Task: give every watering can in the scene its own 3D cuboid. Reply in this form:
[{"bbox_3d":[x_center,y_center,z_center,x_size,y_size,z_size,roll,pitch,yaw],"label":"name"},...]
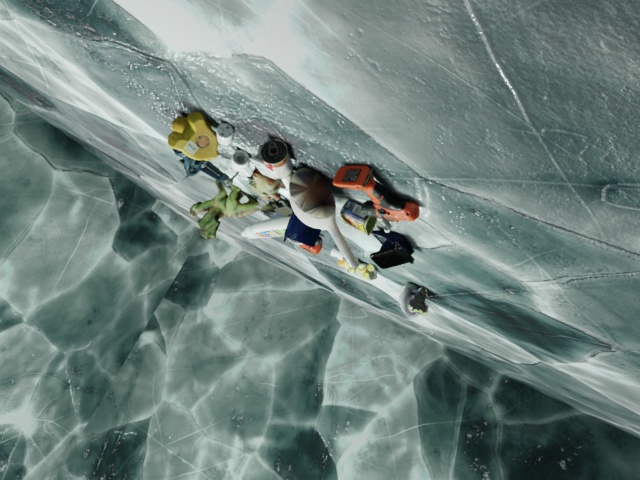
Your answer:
[{"bbox_3d":[0.004,-0.072,1.422,0.349,0.104,0.222,50,171,7],"label":"watering can"}]

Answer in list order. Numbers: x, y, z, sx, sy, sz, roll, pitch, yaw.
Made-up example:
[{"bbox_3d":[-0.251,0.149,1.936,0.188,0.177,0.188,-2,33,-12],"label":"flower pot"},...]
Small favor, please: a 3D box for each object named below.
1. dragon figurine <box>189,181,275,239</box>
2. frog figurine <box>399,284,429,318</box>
[{"bbox_3d":[-0.373,-0.099,2.041,0.413,0.245,0.120,23,162,37],"label":"dragon figurine"},{"bbox_3d":[0.366,0.238,2.065,0.137,0.123,0.159,64,172,-6],"label":"frog figurine"}]
